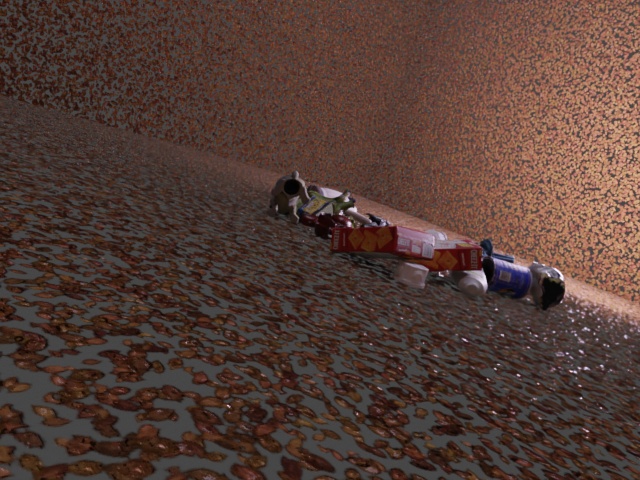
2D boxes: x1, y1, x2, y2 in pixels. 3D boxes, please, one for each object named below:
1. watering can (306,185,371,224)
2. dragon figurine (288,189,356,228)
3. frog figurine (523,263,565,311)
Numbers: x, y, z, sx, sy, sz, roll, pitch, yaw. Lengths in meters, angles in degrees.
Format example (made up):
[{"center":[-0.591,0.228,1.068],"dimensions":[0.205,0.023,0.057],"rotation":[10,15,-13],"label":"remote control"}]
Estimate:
[{"center":[0.065,-0.146,2.167],"dimensions":[0.223,0.103,0.352],"rotation":[13,15,-28],"label":"watering can"},{"center":[0.005,-0.091,1.804],"dimensions":[0.243,0.120,0.417],"rotation":[1,23,-1],"label":"dragon figurine"},{"center":[0.683,0.140,1.616],"dimensions":[0.123,0.136,0.160],"rotation":[-23,10,-6],"label":"frog figurine"}]
